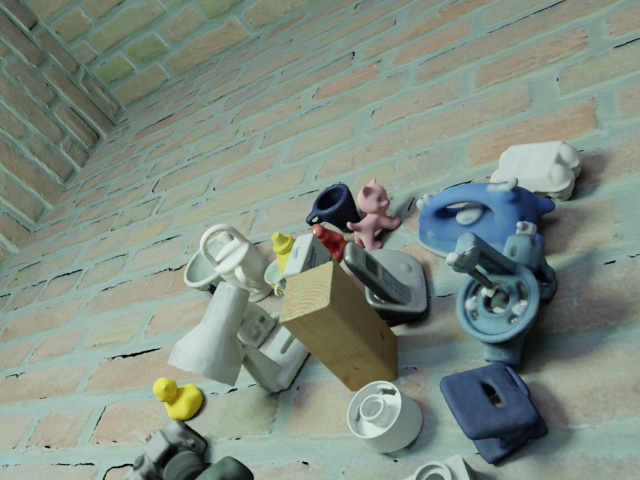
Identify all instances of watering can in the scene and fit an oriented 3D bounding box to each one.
[{"bbox_3d":[-0.189,0.041,1.268,0.101,0.195,0.172,-50,34,-15],"label":"watering can"}]

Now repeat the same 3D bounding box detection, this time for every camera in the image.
[{"bbox_3d":[-0.261,0.402,0.995,0.143,0.101,0.136,-50,34,-15],"label":"camera"}]

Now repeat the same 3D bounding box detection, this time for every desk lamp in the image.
[{"bbox_3d":[-0.140,0.188,1.024,0.117,0.214,0.203,4,53,47],"label":"desk lamp"}]

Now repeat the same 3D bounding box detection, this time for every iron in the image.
[{"bbox_3d":[0.249,-0.042,0.972,0.257,0.142,0.119,-4,47,43],"label":"iron"}]

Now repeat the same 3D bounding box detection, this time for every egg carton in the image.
[{"bbox_3d":[0.376,-0.117,1.000,0.149,0.070,0.107,1,50,46],"label":"egg carton"}]

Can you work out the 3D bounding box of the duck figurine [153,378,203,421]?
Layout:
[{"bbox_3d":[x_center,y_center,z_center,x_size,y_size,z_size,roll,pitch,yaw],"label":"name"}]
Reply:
[{"bbox_3d":[-0.294,0.312,1.151,0.104,0.086,0.077,-2,49,44],"label":"duck figurine"}]

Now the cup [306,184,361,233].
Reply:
[{"bbox_3d":[0.035,-0.052,1.244,0.118,0.095,0.091,-39,33,1],"label":"cup"}]

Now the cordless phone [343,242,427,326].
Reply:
[{"bbox_3d":[0.103,0.046,0.974,0.094,0.185,0.147,-26,35,21],"label":"cordless phone"}]

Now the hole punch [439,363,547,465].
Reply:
[{"bbox_3d":[0.222,0.212,0.742,0.101,0.091,0.108,-35,33,8],"label":"hole punch"}]

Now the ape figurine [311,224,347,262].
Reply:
[{"bbox_3d":[0.011,0.004,1.204,0.077,0.092,0.076,-27,35,20],"label":"ape figurine"}]

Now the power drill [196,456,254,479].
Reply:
[{"bbox_3d":[-0.145,0.417,0.759,0.075,0.209,0.230,7,55,49],"label":"power drill"}]

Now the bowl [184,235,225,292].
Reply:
[{"bbox_3d":[-0.248,0.068,1.407,0.167,0.075,0.167,-26,35,21],"label":"bowl"}]

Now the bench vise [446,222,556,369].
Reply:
[{"bbox_3d":[0.241,0.045,0.802,0.121,0.220,0.207,-16,40,33],"label":"bench vise"}]

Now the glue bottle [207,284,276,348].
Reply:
[{"bbox_3d":[-0.165,0.142,1.142,0.078,0.174,0.037,-51,34,-16],"label":"glue bottle"}]

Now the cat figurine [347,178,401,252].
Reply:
[{"bbox_3d":[0.101,-0.059,1.164,0.128,0.118,0.067,-51,34,-17],"label":"cat figurine"}]
